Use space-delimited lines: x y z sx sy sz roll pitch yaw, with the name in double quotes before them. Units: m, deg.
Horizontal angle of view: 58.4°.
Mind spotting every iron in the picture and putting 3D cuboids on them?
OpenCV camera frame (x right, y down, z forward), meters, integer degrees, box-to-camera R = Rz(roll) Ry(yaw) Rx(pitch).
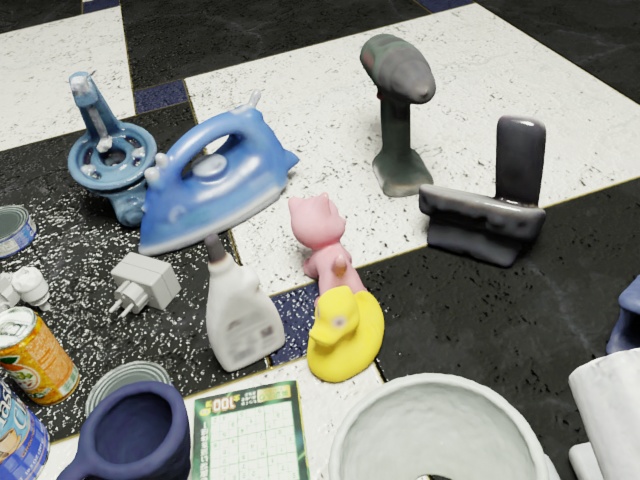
"iron" -0.156 -0.095 0.782 0.259 0.142 0.118 -38 49 -27

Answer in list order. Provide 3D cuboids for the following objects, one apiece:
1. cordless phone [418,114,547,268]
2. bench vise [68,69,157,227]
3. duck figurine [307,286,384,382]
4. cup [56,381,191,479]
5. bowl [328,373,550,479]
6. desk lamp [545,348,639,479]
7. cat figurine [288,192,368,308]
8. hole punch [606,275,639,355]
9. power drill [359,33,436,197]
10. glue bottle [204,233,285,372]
"cordless phone" 0.187 -0.072 0.658 0.147 0.185 0.094 13 47 24
"bench vise" -0.315 -0.147 0.810 0.122 0.220 0.206 -34 47 -24
"duck figurine" 0.024 0.083 0.593 0.077 0.086 0.105 21 50 30
"cup" -0.160 0.194 0.500 0.118 0.095 0.091 -35 48 -25
"bowl" 0.094 0.197 0.464 0.167 0.075 0.167 -5 42 5
"desk lamp" 0.201 0.181 0.357 0.118 0.214 0.203 -12 42 -2
"cat figurine" 0.006 0.002 0.661 0.067 0.118 0.127 -17 42 -8
"hole punch" 0.338 0.074 0.540 0.108 0.091 0.101 25 52 32
"power drill" 0.106 -0.167 0.760 0.075 0.209 0.229 -13 42 -3
"glue bottle" -0.086 0.059 0.575 0.078 0.173 0.037 -24 44 -15
